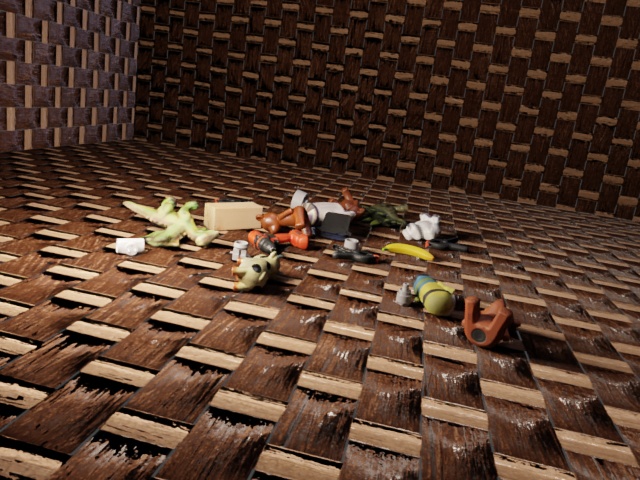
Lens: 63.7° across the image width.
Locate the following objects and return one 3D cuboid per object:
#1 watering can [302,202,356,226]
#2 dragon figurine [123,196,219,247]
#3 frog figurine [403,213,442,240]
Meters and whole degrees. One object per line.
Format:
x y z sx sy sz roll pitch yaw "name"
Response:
0.007 -0.113 2.241 0.225 0.104 0.348 -2 5 -28 "watering can"
-0.533 -0.051 1.760 0.410 0.120 0.247 8 23 6 "dragon figurine"
0.437 -0.035 2.209 0.161 0.120 0.139 -41 48 -22 "frog figurine"
